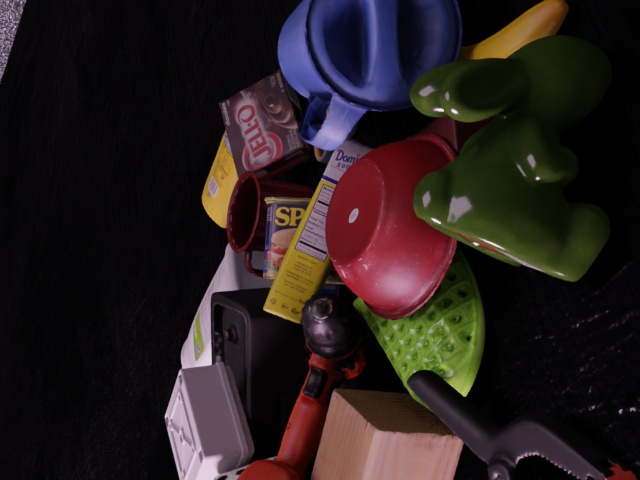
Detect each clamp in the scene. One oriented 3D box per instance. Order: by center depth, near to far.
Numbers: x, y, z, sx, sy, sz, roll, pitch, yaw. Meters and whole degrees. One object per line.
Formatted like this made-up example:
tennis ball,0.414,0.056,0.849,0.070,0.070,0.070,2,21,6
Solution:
clamp,0.139,0.165,0.786,0.210,0.036,0.164,-26,76,54

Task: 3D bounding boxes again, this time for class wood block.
wood block,0.043,0.243,0.928,0.091,0.090,0.206,35,114,61

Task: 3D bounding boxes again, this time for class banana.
banana,0.139,-0.163,0.911,0.198,0.037,0.069,12,96,64

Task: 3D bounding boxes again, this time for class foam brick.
foam brick,0.117,-0.074,0.913,0.078,0.052,0.051,138,134,-54

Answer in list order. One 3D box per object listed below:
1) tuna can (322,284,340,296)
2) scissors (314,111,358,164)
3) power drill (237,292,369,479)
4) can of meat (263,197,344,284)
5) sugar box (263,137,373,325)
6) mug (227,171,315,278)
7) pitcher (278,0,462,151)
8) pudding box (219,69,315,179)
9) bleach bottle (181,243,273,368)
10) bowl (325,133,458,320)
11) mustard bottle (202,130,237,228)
tuna can,-0.012,0.054,1.160,0.086,0.033,0.086,-30,56,59
scissors,0.019,-0.186,1.187,0.096,0.016,0.202,-11,74,62
power drill,-0.011,0.149,0.966,0.187,0.057,0.184,-65,-17,-15
can of meat,-0.007,0.001,1.093,0.057,0.102,0.084,22,-109,-77
sugar box,0.001,-0.009,1.013,0.093,0.048,0.176,-4,-64,-89
mug,-0.053,-0.014,1.207,0.093,0.081,0.117,7,89,64
pitcher,0.026,-0.173,0.981,0.243,0.149,0.145,-154,42,-78
pudding box,-0.063,-0.130,1.251,0.090,0.039,0.113,-25,61,18
bleach bottle,-0.124,0.103,1.344,0.251,0.068,0.102,128,143,-49
bowl,0.050,-0.017,0.890,0.162,0.055,0.162,-34,49,52
mustard bottle,-0.093,-0.115,1.346,0.192,0.058,0.096,-68,30,27
